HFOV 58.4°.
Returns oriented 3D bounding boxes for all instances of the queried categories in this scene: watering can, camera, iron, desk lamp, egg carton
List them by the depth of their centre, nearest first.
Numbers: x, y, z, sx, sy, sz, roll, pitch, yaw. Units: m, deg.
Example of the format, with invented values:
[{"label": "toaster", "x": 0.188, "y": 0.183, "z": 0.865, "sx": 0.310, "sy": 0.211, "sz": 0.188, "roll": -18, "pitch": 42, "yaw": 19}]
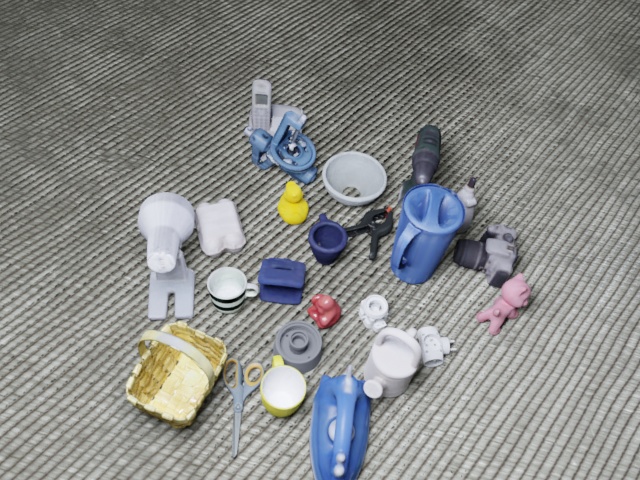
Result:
[{"label": "iron", "x": 0.041, "y": 0.369, "z": 1.079, "sx": 0.118, "sy": 0.141, "sz": 0.258, "roll": 7, "pitch": 55, "yaw": -1}, {"label": "watering can", "x": 0.148, "y": 0.242, "z": 1.144, "sx": 0.101, "sy": 0.194, "sz": 0.173, "roll": 13, "pitch": 55, "yaw": 4}, {"label": "desk lamp", "x": -0.325, "y": 0.035, "z": 1.229, "sx": 0.118, "sy": 0.213, "sz": 0.203, "roll": -3, "pitch": 56, "yaw": -7}, {"label": "egg carton", "x": -0.241, "y": -0.030, "z": 1.370, "sx": 0.107, "sy": 0.069, "sz": 0.150, "roll": -13, "pitch": 58, "yaw": -14}, {"label": "camera", "x": 0.398, "y": 0.023, "z": 1.377, "sx": 0.136, "sy": 0.101, "sz": 0.143, "roll": 14, "pitch": 55, "yaw": 4}]

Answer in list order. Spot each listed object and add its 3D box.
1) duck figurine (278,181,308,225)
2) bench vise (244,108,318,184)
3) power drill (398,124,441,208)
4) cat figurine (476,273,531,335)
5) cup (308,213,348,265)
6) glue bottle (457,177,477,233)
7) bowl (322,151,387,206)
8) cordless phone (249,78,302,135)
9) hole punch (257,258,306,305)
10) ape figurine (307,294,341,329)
[{"label": "duck figurine", "x": -0.066, "y": -0.098, "z": 1.424, "sx": 0.077, "sy": 0.086, "sz": 0.104, "roll": -6, "pitch": 56, "yaw": -9}, {"label": "bench vise", "x": -0.102, "y": -0.245, "z": 1.441, "sx": 0.207, "sy": 0.220, "sz": 0.121, "roll": 11, "pitch": 55, "yaw": 3}, {"label": "power drill", "x": 0.252, "y": -0.166, "z": 1.428, "sx": 0.075, "sy": 0.208, "sz": 0.230, "roll": 13, "pitch": 55, "yaw": 4}, {"label": "cat figurine", "x": 0.424, "y": 0.138, "z": 1.290, "sx": 0.128, "sy": 0.118, "sz": 0.067, "roll": -36, "pitch": 65, "yaw": -26}, {"label": "cup", "x": 0.012, "y": 0.005, "z": 1.356, "sx": 0.092, "sy": 0.095, "sz": 0.117, "roll": -8, "pitch": 57, "yaw": -11}, {"label": "glue bottle", "x": 0.355, "y": -0.094, "z": 1.410, "sx": 0.037, "sy": 0.173, "sz": 0.078, "roll": -21, "pitch": 60, "yaw": -19}, {"label": "bowl", "x": 0.085, "y": -0.145, "z": 1.478, "sx": 0.167, "sy": 0.075, "sz": 0.167, "roll": 3, "pitch": 55, "yaw": -4}, {"label": "cordless phone", "x": -0.118, "y": -0.345, "z": 1.530, "sx": 0.147, "sy": 0.185, "sz": 0.094, "roll": 1, "pitch": 55, "yaw": -5}, {"label": "hole punch", "x": -0.088, "y": 0.082, "z": 1.295, "sx": 0.108, "sy": 0.091, "sz": 0.101, "roll": 6, "pitch": 55, "yaw": -1}, {"label": "ape figurine", "x": 0.011, "y": 0.149, "z": 1.257, "sx": 0.076, "sy": 0.092, "sz": 0.078, "roll": 5, "pitch": 55, "yaw": -1}]
